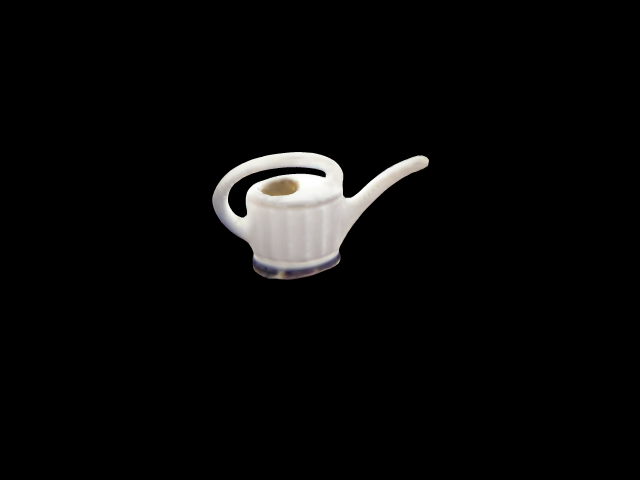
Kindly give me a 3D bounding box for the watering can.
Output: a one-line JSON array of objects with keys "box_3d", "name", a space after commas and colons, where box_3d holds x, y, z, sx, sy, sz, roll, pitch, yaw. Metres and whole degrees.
[{"box_3d": [0.003, -0.043, 0.850, 0.348, 0.219, 0.106, -4, 35, -5], "name": "watering can"}]
